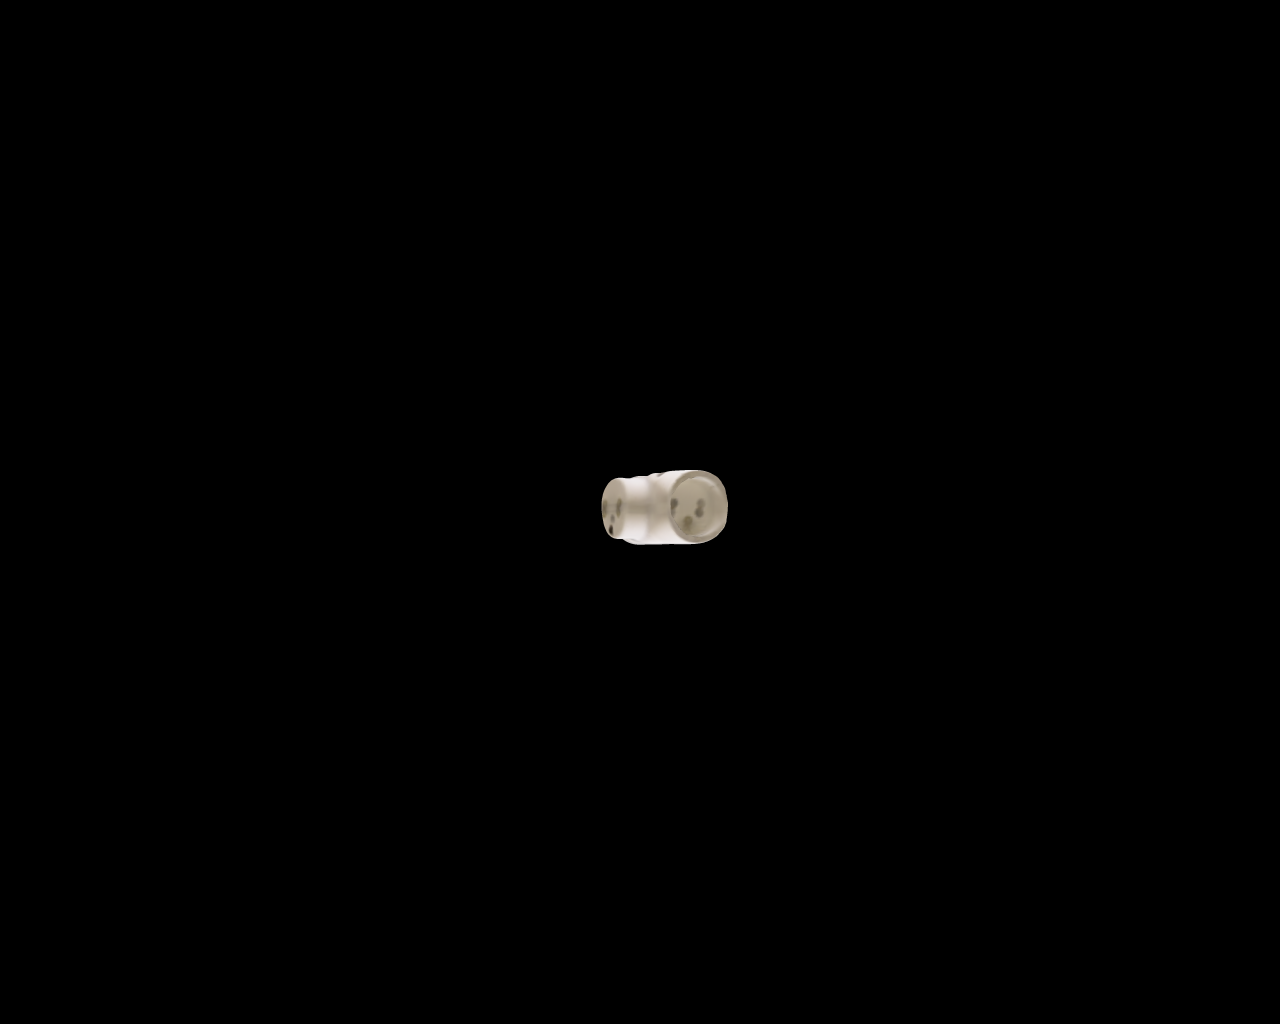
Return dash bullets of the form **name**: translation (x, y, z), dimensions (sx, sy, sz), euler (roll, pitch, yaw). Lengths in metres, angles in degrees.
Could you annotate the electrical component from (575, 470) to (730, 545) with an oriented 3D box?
- **electrical component**: translation (0.001, -0.003, 0.650), dimensions (0.079, 0.044, 0.077), euler (1, -2, -28)
